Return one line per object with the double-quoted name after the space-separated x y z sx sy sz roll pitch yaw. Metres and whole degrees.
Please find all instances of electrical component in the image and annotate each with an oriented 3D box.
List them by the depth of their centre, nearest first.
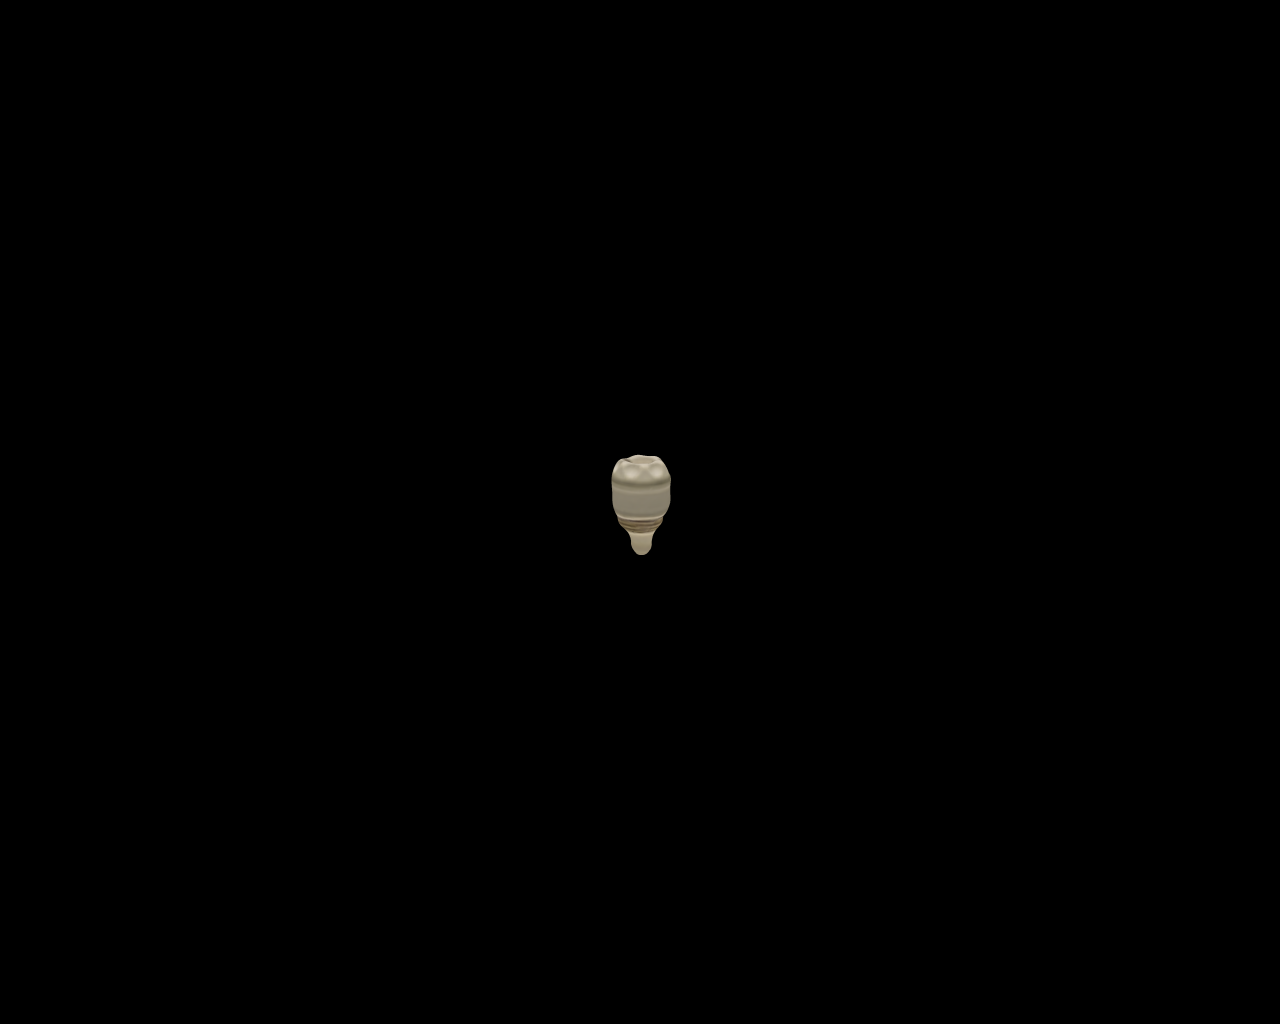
0.001 -0.003 0.650 0.035 0.061 0.035 0 18 0 "electrical component"
